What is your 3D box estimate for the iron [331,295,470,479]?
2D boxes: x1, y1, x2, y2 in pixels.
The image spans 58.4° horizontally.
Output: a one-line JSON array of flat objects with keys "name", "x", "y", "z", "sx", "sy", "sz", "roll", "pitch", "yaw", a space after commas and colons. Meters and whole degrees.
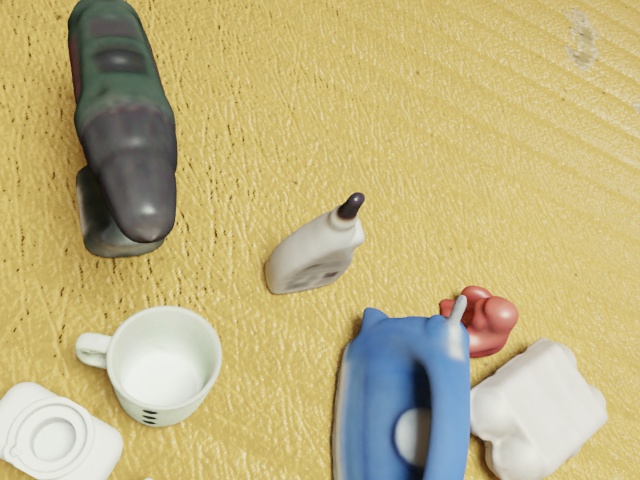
[{"name": "iron", "x": 0.085, "y": 0.175, "z": 0.484, "sx": 0.119, "sy": 0.141, "sz": 0.258, "roll": 14, "pitch": 62, "yaw": -14}]

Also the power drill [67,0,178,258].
[{"name": "power drill", "x": -0.160, "y": -0.067, "z": 0.467, "sx": 0.076, "sy": 0.208, "sz": 0.229, "roll": -8, "pitch": 69, "yaw": -24}]

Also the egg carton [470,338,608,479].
[{"name": "egg carton", "x": 0.214, "y": 0.171, "z": 0.576, "sx": 0.151, "sy": 0.069, "sz": 0.107, "roll": -26, "pitch": 77, "yaw": -29}]

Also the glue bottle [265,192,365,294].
[{"name": "glue bottle", "x": 0.005, "y": 0.002, "z": 0.517, "sx": 0.078, "sy": 0.173, "sz": 0.037, "roll": -7, "pitch": 68, "yaw": -23}]

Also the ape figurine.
[{"name": "ape figurine", "x": 0.168, "y": 0.083, "z": 0.587, "sx": 0.076, "sy": 0.092, "sz": 0.078, "roll": 41, "pitch": 59, "yaw": 2}]
